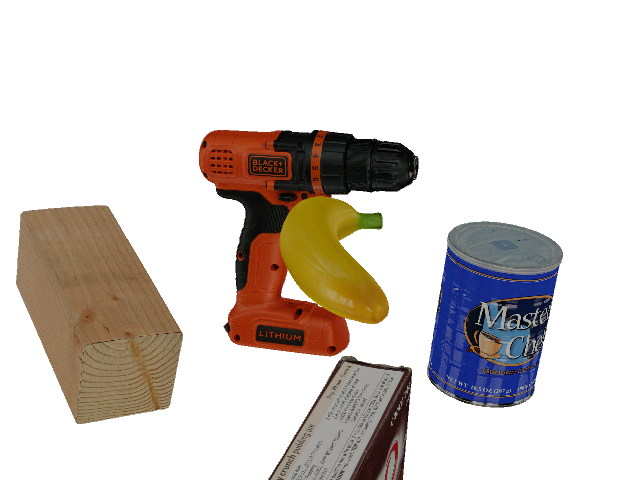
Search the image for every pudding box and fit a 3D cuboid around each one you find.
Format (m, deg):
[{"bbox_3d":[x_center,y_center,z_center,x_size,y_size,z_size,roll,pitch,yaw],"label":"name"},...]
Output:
[{"bbox_3d":[0.007,0.117,0.465,0.039,0.090,0.113,10,29,14],"label":"pudding box"}]

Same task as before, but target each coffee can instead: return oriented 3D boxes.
[{"bbox_3d":[0.158,0.066,0.977,0.103,0.140,0.103,5,23,-2],"label":"coffee can"}]

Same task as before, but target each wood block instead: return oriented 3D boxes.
[{"bbox_3d":[-0.210,0.061,0.989,0.090,0.091,0.206,-6,36,-30],"label":"wood block"}]

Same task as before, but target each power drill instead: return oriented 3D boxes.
[{"bbox_3d":[-0.011,0.000,0.897,0.185,0.188,0.057,5,15,17],"label":"power drill"}]

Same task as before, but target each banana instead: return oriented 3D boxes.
[{"bbox_3d":[0.007,0.004,0.682,0.069,0.037,0.197,1,19,2],"label":"banana"}]
